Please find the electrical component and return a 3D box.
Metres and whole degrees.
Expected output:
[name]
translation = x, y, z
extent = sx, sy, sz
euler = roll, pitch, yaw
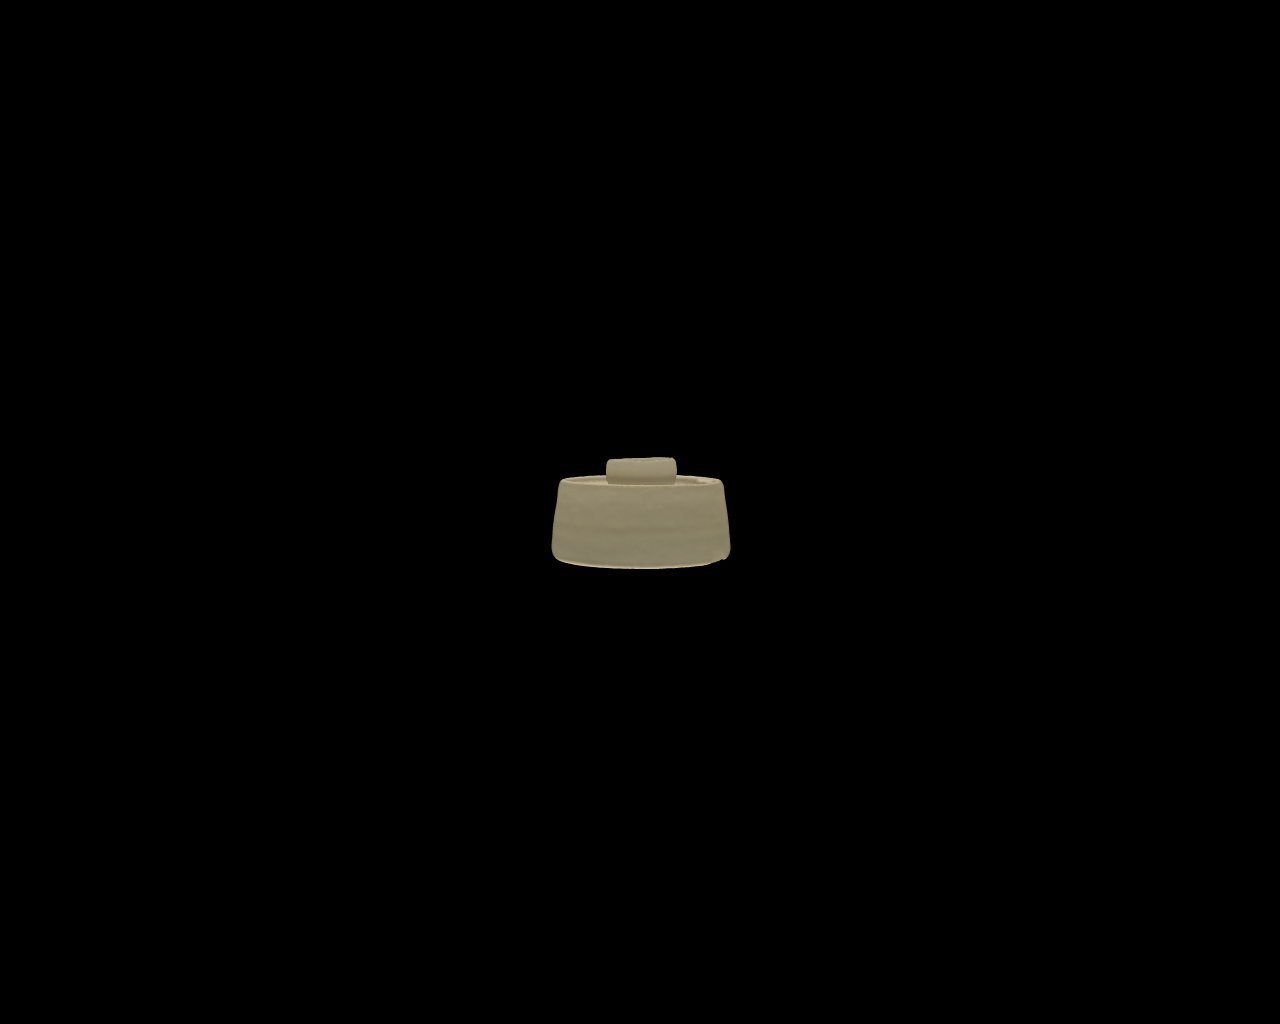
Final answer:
[electrical component]
translation = 0.001, -0.003, 0.650
extent = 0.108, 0.060, 0.108
euler = 0, 5, 0
